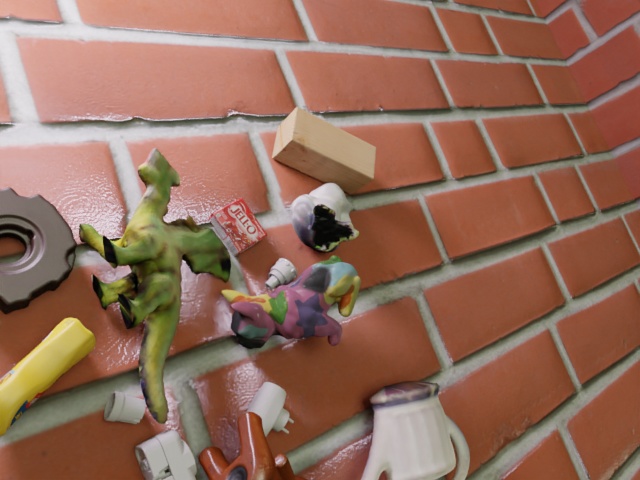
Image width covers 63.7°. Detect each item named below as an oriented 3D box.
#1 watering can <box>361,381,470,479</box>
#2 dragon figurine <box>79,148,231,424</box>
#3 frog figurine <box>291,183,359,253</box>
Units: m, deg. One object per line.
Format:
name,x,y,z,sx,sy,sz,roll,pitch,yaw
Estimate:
watering can,0.143,0.380,0.936,0.348,0.102,0.227,1,68,-35
dragon figurine,-0.236,0.052,0.839,0.245,0.121,0.411,-18,89,-47
frog figurine,0.003,-0.053,1.061,0.137,0.121,0.163,17,25,-19
